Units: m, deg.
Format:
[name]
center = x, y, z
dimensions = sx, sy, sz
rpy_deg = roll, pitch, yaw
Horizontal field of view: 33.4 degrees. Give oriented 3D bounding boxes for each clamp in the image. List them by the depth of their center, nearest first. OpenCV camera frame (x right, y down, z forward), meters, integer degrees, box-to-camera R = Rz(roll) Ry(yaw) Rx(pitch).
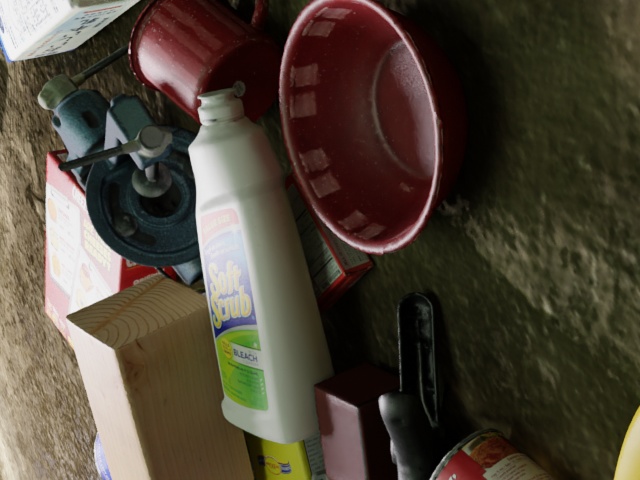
[clamp]
center = 0.063, 0.133, 0.686
dimensions = 0.039, 0.120, 0.171
rpy_deg = -2, 111, 19

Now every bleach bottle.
[bleach bottle]
center = -0.051, 0.016, 0.768
dimensions = 0.103, 0.068, 0.251
rpy_deg = 11, 118, 54

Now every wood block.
[wood block]
center = -0.123, 0.146, 0.857
dimensions = 0.090, 0.090, 0.206
rpy_deg = 20, 128, 50

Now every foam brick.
[foam brick]
center = 0.035, 0.136, 0.755
dimensions = 0.051, 0.052, 0.078
rpy_deg = 16, 119, 51

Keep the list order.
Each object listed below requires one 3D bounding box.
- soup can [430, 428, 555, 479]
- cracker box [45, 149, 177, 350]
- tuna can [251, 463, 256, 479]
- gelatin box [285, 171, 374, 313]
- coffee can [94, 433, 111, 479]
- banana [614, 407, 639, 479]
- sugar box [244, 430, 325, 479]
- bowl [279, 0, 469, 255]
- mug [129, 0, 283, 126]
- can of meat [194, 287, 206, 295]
[soup can]
center = 0.121, 0.170, 0.636
dimensions = 0.102, 0.068, 0.068
rpy_deg = 39, 135, 40
[cracker box]
center = -0.213, 0.033, 1.081
dimensions = 0.164, 0.071, 0.214
rpy_deg = 44, 137, 36
[tuna can]
center = -0.051, 0.243, 0.964
dimensions = 0.086, 0.033, 0.086
rpy_deg = 31, 129, 47
[gelatin box]
center = -0.005, 0.001, 0.785
dimensions = 0.089, 0.030, 0.073
rpy_deg = 61, 146, 14
[coffee can]
center = -0.149, 0.192, 1.025
dimensions = 0.141, 0.102, 0.103
rpy_deg = -38, 72, 57
[banana]
center = 0.184, 0.125, 0.548
dimensions = 0.070, 0.037, 0.198
rpy_deg = 44, 138, 38
[sugar box]
center = -0.010, 0.223, 0.881
dimensions = 0.093, 0.048, 0.176
rpy_deg = -1, 102, 58
[bowl]
center = 0.040, -0.075, 0.656
dimensions = 0.162, 0.055, 0.162
rpy_deg = 30, 128, 47
[mug]
center = -0.074, -0.141, 0.781
dimensions = 0.082, 0.093, 0.117
rpy_deg = 42, 109, 33
[can of meat]
center = -0.067, 0.090, 0.887
dimensions = 0.084, 0.057, 0.102
rpy_deg = 2, 101, 59
